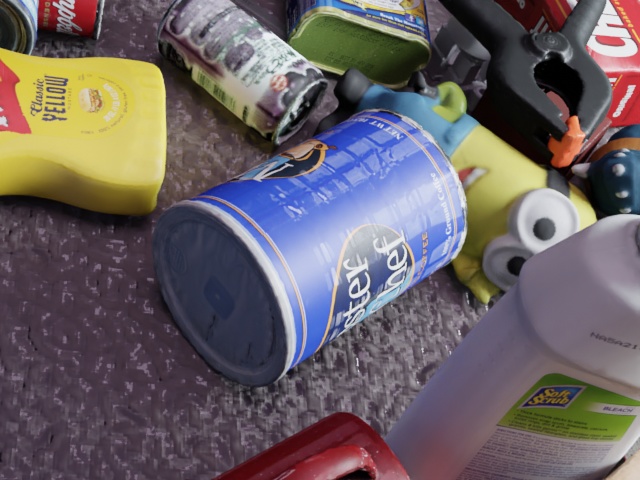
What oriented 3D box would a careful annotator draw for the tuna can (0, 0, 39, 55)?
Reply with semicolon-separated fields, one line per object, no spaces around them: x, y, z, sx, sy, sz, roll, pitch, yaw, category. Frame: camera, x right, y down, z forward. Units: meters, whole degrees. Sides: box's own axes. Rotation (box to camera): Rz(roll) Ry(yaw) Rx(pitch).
-0.205;-0.129;0.610;0.086;0.086;0.034;4;55;-18;tuna can

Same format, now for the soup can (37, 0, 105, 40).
-0.183;-0.166;0.658;0.102;0.069;0.068;8;52;-14;soup can

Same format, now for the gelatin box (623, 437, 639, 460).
0.200;0.114;0.586;0.073;0.030;0.089;-44;111;-39;gelatin box

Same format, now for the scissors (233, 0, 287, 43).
-0.082;-0.202;0.757;0.201;0.016;0.096;27;47;-4;scissors

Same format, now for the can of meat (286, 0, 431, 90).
0.025;-0.158;0.732;0.102;0.058;0.084;13;52;-21;can of meat

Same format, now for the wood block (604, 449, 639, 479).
0.116;0.179;0.459;0.205;0.091;0.090;-32;61;-24;wood block

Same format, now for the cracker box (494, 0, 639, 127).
0.245;-0.170;0.818;0.213;0.072;0.164;-5;56;-23;cracker box

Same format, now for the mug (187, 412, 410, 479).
-0.004;0.122;0.463;0.081;0.117;0.093;-26;57;-20;mug

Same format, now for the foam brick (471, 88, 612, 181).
0.144;-0.075;0.721;0.078;0.051;0.052;40;52;12;foam brick

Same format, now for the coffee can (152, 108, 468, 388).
-0.004;0.001;0.574;0.140;0.103;0.103;-30;69;-36;coffee can

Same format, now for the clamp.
0.150;-0.118;0.685;0.120;0.039;0.171;-8;55;-11;clamp

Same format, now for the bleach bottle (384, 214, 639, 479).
0.105;0.066;0.467;0.102;0.251;0.068;7;52;-16;bleach bottle

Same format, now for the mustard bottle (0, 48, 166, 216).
-0.183;-0.066;0.588;0.191;0.058;0.096;5;55;-17;mustard bottle
